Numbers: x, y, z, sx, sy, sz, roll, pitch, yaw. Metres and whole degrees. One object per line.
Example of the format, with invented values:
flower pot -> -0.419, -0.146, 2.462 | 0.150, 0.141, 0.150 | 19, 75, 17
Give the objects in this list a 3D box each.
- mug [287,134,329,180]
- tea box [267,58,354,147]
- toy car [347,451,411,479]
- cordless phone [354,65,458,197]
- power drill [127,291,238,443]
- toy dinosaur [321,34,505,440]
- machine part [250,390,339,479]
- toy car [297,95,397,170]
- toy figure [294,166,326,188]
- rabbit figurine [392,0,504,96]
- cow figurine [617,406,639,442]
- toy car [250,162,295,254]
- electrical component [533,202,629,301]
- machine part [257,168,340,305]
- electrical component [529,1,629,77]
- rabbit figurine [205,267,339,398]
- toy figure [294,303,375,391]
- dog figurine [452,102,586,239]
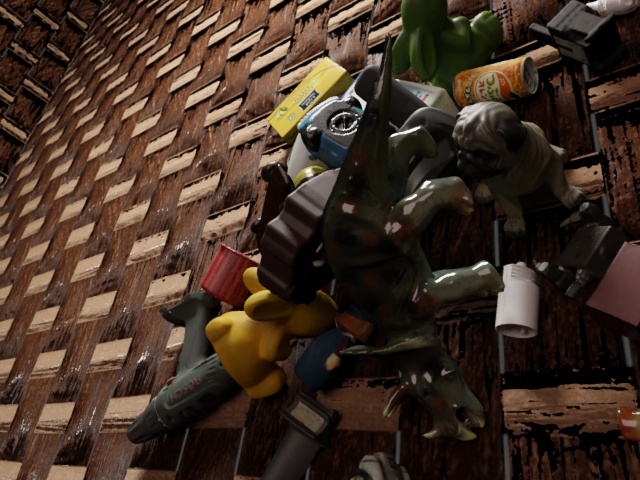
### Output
mug -> -0.022, -0.136, 0.938 | 0.110, 0.080, 0.107 | 15, 81, 43
tea box -> -0.010, -0.253, 1.022 | 0.169, 0.068, 0.098 | -45, 40, 6
toy car -> 0.058, 0.316, 0.530 | 0.056, 0.073, 0.202 | -17, 51, 39
cordless phone -> 0.099, -0.135, 0.732 | 0.184, 0.089, 0.146 | 43, 125, 12
power drill -> -0.226, 0.198, 0.876 | 0.232, 0.086, 0.207 | -30, 41, 21
toy dinosaur -> 0.073, 0.014, 0.577 | 0.192, 0.404, 0.131 | -26, 12, 0
machine part -> -0.035, 0.266, 0.683 | 0.084, 0.039, 0.139 | 18, 72, 39
toy car -> 0.050, -0.144, 0.837 | 0.162, 0.102, 0.109 | 38, 72, 27
toy figure -> 0.009, -0.043, 0.830 | 0.082, 0.089, 0.180 | -26, 43, 15
rabbit figurine -> 0.170, -0.312, 0.821 | 0.159, 0.170, 0.121 | -54, 40, -5
cow figurine -> 0.309, 0.153, 0.413 | 0.127, 0.085, 0.195 | -22, 46, 38
toy car -> -0.066, -0.037, 0.850 | 0.202, 0.053, 0.089 | 110, 142, -49
electrical component -> 0.273, 0.011, 0.567 | 0.102, 0.045, 0.078 | -54, 0, 2
machine part -> -0.001, -0.002, 0.671 | 0.056, 0.179, 0.179 | 35, 87, 23
electrical component -> 0.338, -0.271, 0.711 | 0.048, 0.074, 0.119 | -44, 38, 10
rabbit figurine -> -0.062, 0.112, 0.756 | 0.173, 0.162, 0.122 | -23, 32, 5
toy figure -> 0.030, 0.128, 0.711 | 0.154, 0.057, 0.064 | -48, 46, -3
dog figurine -> 0.208, -0.117, 0.625 | 0.121, 0.190, 0.172 | -39, 40, 14
